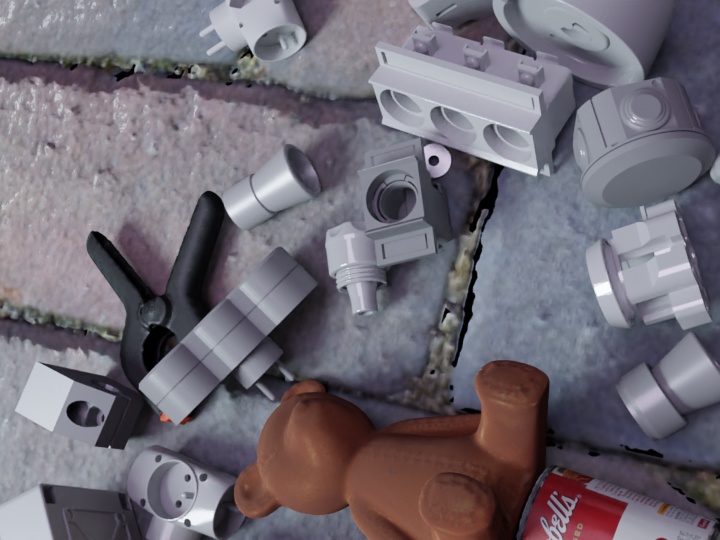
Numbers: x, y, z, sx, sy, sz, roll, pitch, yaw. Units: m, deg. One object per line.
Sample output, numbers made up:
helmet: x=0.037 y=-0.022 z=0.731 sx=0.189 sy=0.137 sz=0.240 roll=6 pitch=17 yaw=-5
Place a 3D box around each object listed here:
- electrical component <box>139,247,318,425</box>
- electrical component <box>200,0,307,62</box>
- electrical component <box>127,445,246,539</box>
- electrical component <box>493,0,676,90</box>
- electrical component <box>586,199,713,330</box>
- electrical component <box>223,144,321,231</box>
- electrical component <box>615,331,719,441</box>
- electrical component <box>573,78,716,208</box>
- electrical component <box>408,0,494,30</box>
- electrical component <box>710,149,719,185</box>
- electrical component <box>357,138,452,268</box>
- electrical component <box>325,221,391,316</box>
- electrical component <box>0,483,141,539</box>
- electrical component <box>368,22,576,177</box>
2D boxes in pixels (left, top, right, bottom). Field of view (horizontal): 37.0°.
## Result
electrical component: x=-0.078 y=0.057 z=0.745 sx=0.074 sy=0.052 sz=0.138 roll=45 pitch=82 yaw=-1
electrical component: x=-0.089 y=-0.194 z=0.828 sx=0.079 sy=0.043 sz=0.077 roll=-30 pitch=66 yaw=16
electrical component: x=-0.126 y=0.172 z=0.753 sx=0.077 sy=0.044 sz=0.079 roll=16 pitch=84 yaw=28
electrical component: x=0.145 y=-0.167 z=0.677 sx=0.108 sy=0.108 sz=0.060 roll=29 pitch=84 yaw=28
electrical component: x=0.172 y=0.002 z=0.646 sx=0.057 sy=0.058 sz=0.078 roll=-19 pitch=55 yaw=21
electrical component: x=-0.067 y=-0.057 z=0.785 sx=0.065 sy=0.044 sz=0.044 roll=-30 pitch=66 yaw=21
electrical component: x=0.185 y=0.069 z=0.631 sx=0.055 sy=0.045 sz=0.045 roll=-36 pitch=65 yaw=14
electrical component: x=0.170 y=-0.075 z=0.655 sx=0.080 sy=0.080 sz=0.051 roll=-21 pitch=64 yaw=20
electrical component: x=0.077 y=-0.210 z=0.746 sx=0.089 sy=0.056 sz=0.050 roll=-29 pitch=67 yaw=17
electrical component: x=0.238 y=-0.078 z=0.648 sx=0.035 sy=0.035 sz=0.061 roll=24 pitch=86 yaw=28
electrical component: x=0.032 y=-0.042 z=0.721 sx=0.042 sy=0.064 sz=0.081 roll=-13 pitch=72 yaw=23
electrical component: x=0.000 y=0.000 z=0.737 sx=0.043 sy=0.043 sz=0.062 roll=-14 pitch=73 yaw=22
electrical component: x=-0.196 y=0.209 z=0.741 sx=0.056 sy=0.109 sz=0.108 roll=-28 pitch=67 yaw=13
electrical component: x=0.077 y=-0.117 z=0.717 sx=0.121 sy=0.078 sz=0.063 roll=23 pitch=66 yaw=28
